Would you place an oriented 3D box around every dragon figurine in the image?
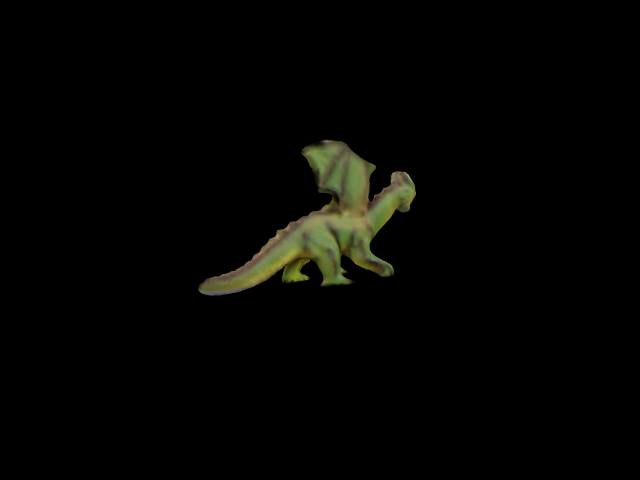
[{"bbox_3d":[0.003,-0.043,0.850,0.411,0.241,0.122,-5,9,-29],"label":"dragon figurine"}]
